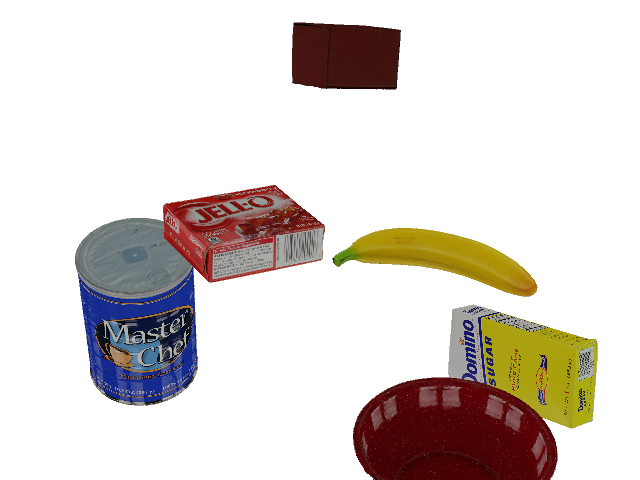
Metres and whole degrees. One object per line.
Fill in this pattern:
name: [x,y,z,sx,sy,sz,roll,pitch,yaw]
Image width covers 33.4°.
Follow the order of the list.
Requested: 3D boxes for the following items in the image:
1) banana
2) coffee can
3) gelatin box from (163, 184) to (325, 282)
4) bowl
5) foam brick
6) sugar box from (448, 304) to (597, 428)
banana: [0.115,0.020,1.050,0.198,0.037,0.069,7,45,13]
coffee can: [-0.164,0.065,0.970,0.103,0.140,0.103,2,40,-2]
gelatin box: [-0.053,-0.007,0.723,0.089,0.030,0.073,-11,30,-28]
bowl: [0.106,0.180,0.860,0.162,0.055,0.162,1,31,-1]
foam brick: [0.021,-0.155,0.898,0.078,0.051,0.053,-5,16,-35]
sugar box: [0.220,0.136,1.184,0.048,0.093,0.177,-9,16,-43]
